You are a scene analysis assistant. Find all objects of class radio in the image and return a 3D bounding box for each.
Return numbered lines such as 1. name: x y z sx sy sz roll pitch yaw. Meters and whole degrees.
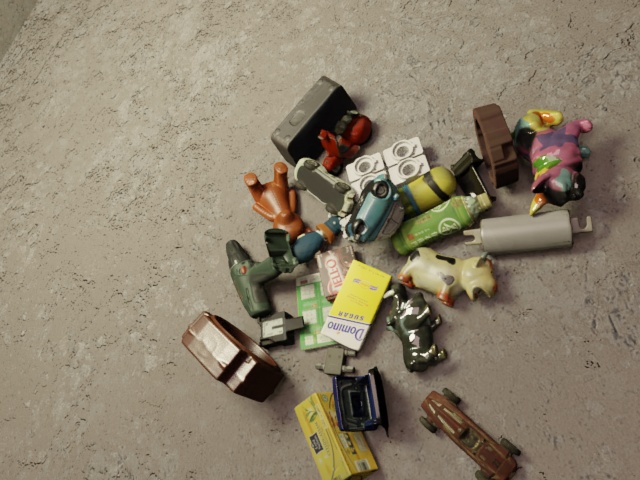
1. radio: -0.016 -0.300 1.392 0.073 0.131 0.229 37 86 32

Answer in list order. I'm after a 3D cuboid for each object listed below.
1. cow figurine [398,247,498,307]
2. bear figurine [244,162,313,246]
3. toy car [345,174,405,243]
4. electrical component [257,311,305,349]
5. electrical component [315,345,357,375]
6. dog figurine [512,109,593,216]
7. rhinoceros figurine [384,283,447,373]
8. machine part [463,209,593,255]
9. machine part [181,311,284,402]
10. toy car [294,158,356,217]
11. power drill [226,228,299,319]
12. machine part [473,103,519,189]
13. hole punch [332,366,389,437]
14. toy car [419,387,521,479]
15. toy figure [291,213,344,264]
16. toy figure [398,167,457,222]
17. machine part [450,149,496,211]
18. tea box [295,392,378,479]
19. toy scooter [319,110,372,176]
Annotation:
1. cow figurine: 0.273 0.070 1.113 0.195 0.085 0.127 23 84 33
2. bear figurine: -0.101 -0.077 1.332 0.120 0.131 0.196 -20 51 -8
3. toy car: 0.127 -0.054 1.147 0.103 0.109 0.161 26 80 -8
4. electrical component: -0.084 0.203 1.238 0.119 0.047 0.075 -18 61 16
5. electrical component: 0.035 0.262 1.169 0.094 0.021 0.063 -3 65 28
6. dog figurine: 0.449 -0.153 1.079 0.192 0.108 0.219 24 61 30
7. rhinoceros figurine: 0.192 0.177 1.110 0.112 0.073 0.190 -26 60 25
8. machine part: 0.416 -0.014 1.085 0.243 0.079 0.079 -6 65 22
9. machine part: -0.188 0.251 1.173 0.202 0.200 0.087 37 83 34
10. toy car: 0.011 -0.130 1.307 0.202 0.056 0.073 40 120 32
11. power drill: -0.149 0.055 1.281 0.207 0.086 0.232 -39 60 36
12. machine part: 0.374 -0.200 1.138 0.056 0.179 0.179 -16 61 14
13. hole punch: 0.083 0.320 1.062 0.092 0.115 0.142 -17 63 12
14. toy car: 0.272 0.360 0.994 0.202 0.053 0.089 40 91 32
15. toy figure: -0.003 -0.005 1.286 0.154 0.064 0.058 -38 14 -14
16. toy figure: 0.221 -0.096 1.208 0.180 0.089 0.082 -23 65 13
17. machine part: 0.338 -0.128 1.186 0.084 0.039 0.139 -41 57 43
18. tea box: 0.030 0.390 1.059 0.068 0.098 0.170 -44 53 23
19. toy scooter: 0.054 -0.255 1.336 0.075 0.135 0.184 32 82 34
